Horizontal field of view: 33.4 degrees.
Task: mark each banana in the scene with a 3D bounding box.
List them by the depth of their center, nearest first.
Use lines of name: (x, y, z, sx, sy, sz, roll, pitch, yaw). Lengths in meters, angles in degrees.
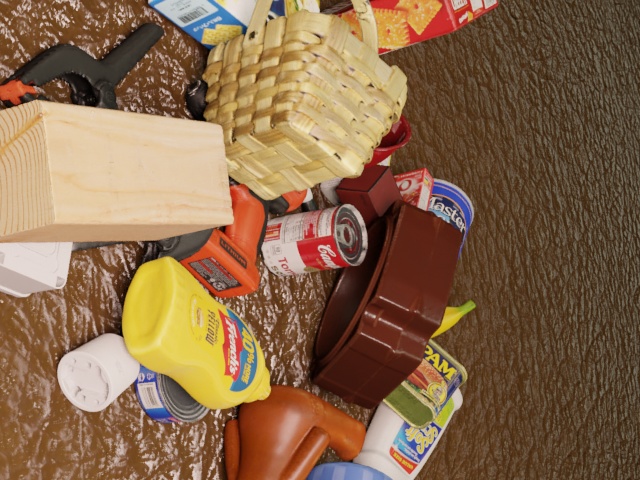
banana: (0.123, 0.107, 1.402, 0.197, 0.070, 0.037, -6, 47, -48)

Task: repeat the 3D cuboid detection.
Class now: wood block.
wood block: (-0.168, -0.049, 0.835, 0.205, 0.091, 0.090, -1, 82, -58)

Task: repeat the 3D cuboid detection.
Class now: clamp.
clamp: (-0.156, -0.008, 0.965, 0.171, 0.039, 0.120, -54, 133, -21)
clamp: (-0.201, -0.136, 0.969, 0.209, 0.036, 0.164, 9, 75, -56)

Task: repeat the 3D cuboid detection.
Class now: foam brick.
foam brick: (0.064, -0.045, 1.282, 0.051, 0.053, 0.078, -50, 131, -33)

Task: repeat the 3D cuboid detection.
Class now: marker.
marker: (-0.027, -0.076, 1.251, 0.020, 0.020, 0.121, -47, 121, -52)

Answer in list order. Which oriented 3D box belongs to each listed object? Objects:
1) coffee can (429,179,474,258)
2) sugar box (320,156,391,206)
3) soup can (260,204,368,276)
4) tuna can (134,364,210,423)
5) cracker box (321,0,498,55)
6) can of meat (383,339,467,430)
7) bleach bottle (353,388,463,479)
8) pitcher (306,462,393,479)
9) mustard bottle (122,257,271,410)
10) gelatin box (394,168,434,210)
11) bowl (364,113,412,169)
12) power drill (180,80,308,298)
coffee can: (0.139, 0.000, 1.417, 0.102, 0.103, 0.140, 59, 37, -30)
sugar box: (0.052, -0.117, 1.365, 0.093, 0.048, 0.176, 43, 51, -44)
soup can: (-0.008, 0.001, 1.181, 0.068, 0.102, 0.068, 23, 63, -54)
tuna can: (-0.136, 0.130, 1.005, 0.086, 0.034, 0.086, 22, 63, -54)
cracker box: (0.089, -0.274, 1.305, 0.164, 0.214, 0.072, -39, 114, -55)
can of meat: (0.116, 0.169, 1.303, 0.102, 0.058, 0.083, 41, 48, 5)
bleach bottle: (0.100, 0.254, 1.326, 0.102, 0.068, 0.250, 61, 38, -23)
pitcher: (0.024, 0.366, 1.113, 0.149, 0.145, 0.242, 88, 11, -53)
mustard bottle: (-0.101, 0.101, 0.974, 0.191, 0.058, 0.096, 47, 33, -46)
gelatin box: (0.098, -0.050, 1.379, 0.030, 0.089, 0.073, 48, 44, -37)
bowl: (0.024, -0.129, 1.262, 0.161, 0.162, 0.055, -40, 155, -54)
power drill: (-0.094, -0.050, 1.098, 0.184, 0.057, 0.187, 46, 46, -32)
